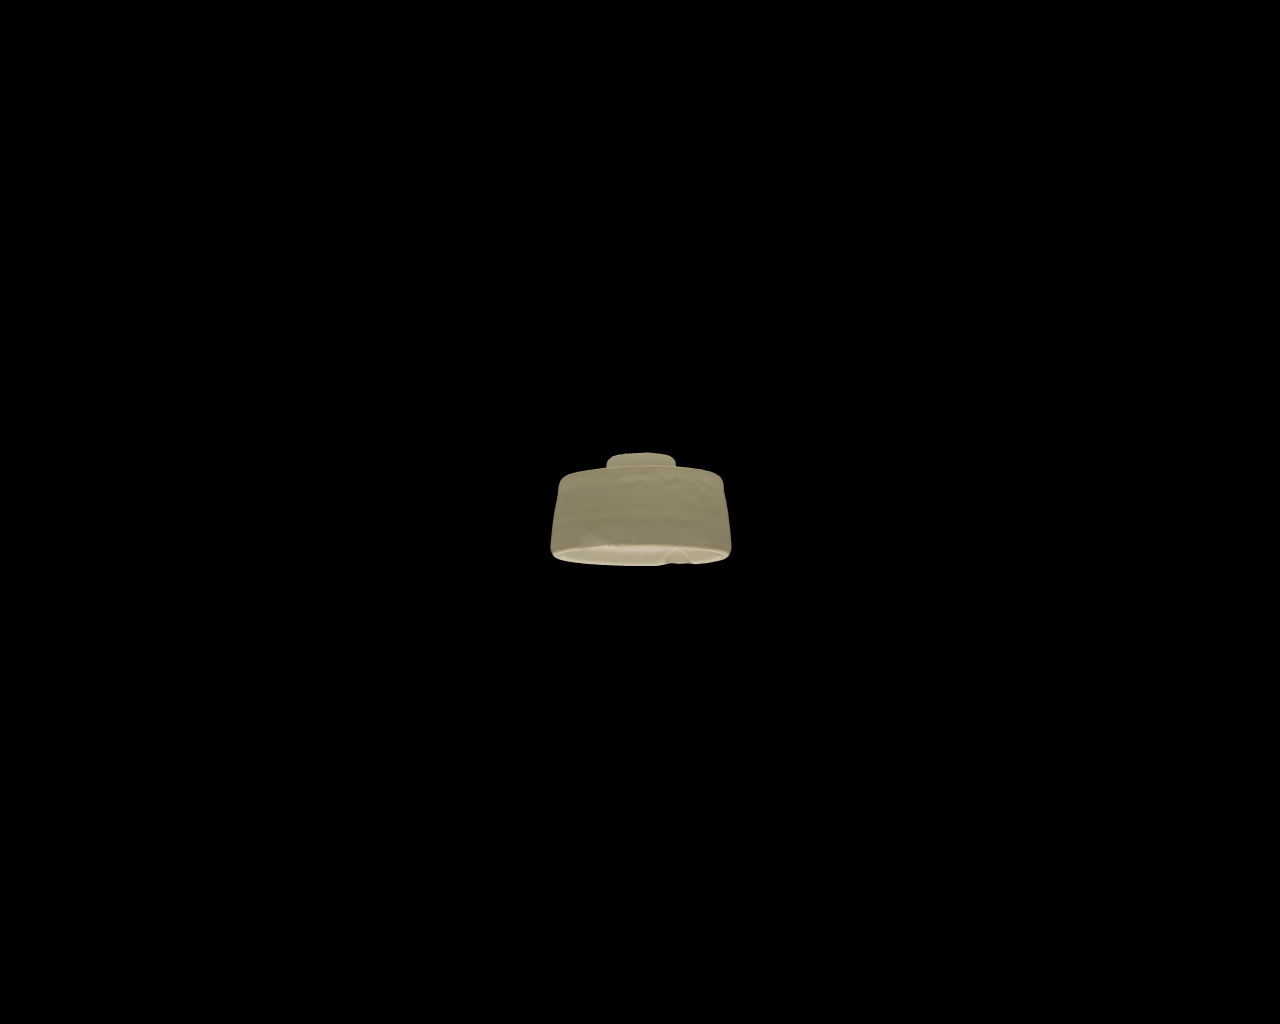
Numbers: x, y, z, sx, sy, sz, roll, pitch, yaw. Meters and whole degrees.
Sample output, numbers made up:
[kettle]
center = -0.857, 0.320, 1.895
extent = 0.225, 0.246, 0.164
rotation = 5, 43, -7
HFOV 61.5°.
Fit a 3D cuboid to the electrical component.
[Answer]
[electrical component]
center = 0.001, -0.003, 0.650
extent = 0.108, 0.060, 0.108
rotation = 0, -9, 0
